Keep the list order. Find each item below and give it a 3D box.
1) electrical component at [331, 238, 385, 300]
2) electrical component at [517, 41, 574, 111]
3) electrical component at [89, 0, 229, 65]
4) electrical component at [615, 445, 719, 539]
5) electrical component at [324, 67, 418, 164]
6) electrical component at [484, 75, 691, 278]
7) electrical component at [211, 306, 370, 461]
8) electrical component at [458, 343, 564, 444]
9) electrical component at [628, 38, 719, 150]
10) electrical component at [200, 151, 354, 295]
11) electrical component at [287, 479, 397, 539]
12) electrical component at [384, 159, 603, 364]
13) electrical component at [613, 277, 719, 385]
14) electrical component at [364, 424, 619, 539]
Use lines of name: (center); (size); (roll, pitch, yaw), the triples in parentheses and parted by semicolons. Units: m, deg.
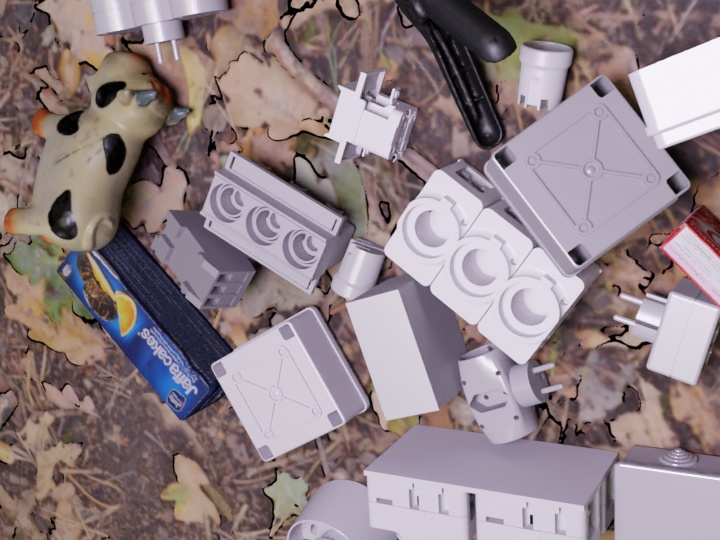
electrical component: (0.000, 0.000, 0.947); (0.040, 0.040, 0.046); (27, 110, 19)
electrical component: (0.142, -0.150, 0.831); (0.040, 0.040, 0.046); (16, 117, 23)
electrical component: (-0.179, -0.224, 0.971); (0.138, 0.052, 0.073); (-4, 102, 28)
electrical component: (0.253, 0.192, 0.861); (0.100, 0.048, 0.099); (4, 106, 27)
electrical component: (0.011, -0.125, 0.904); (0.064, 0.042, 0.081); (26, 116, 18)
electrical component: (0.167, -0.069, 0.801); (0.109, 0.056, 0.108); (-36, 84, -3)
electrical component: (-0.065, 0.106, 1.001); (0.109, 0.056, 0.108); (-30, 89, 31)
electrical component: (0.132, 0.098, 0.902); (0.079, 0.043, 0.077); (-21, 94, 31)
electrical component: (0.256, -0.131, 0.752); (0.113, 0.078, 0.057); (-20, 92, 31)
electrical component: (-0.071, -0.045, 0.958); (0.121, 0.063, 0.078); (32, 116, 17)
electrical component: (-0.018, 0.259, 1.029); (0.099, 0.064, 0.099); (16, 125, 25)
electrical component: (0.106, -0.007, 0.876); (0.150, 0.062, 0.089); (40, 118, 13)
electrical component: (0.235, 0.040, 0.829); (0.077, 0.047, 0.065); (20, 112, 22)
electrical component: (0.111, 0.188, 0.902); (0.186, 0.105, 0.060); (4, 106, 27)
